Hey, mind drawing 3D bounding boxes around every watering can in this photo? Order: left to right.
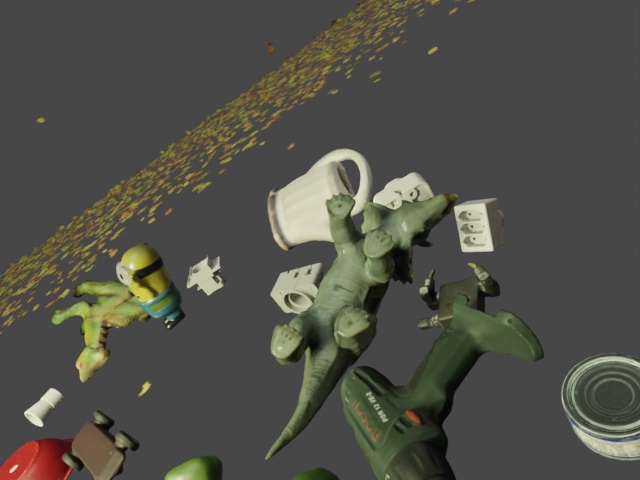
[{"bbox_3d":[0.003,-0.049,0.976,0.222,0.102,0.356,-26,38,20],"label":"watering can"}]

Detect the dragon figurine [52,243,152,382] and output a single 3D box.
[{"bbox_3d":[-0.453,0.142,1.211,0.242,0.119,0.420,1,43,25],"label":"dragon figurine"}]
